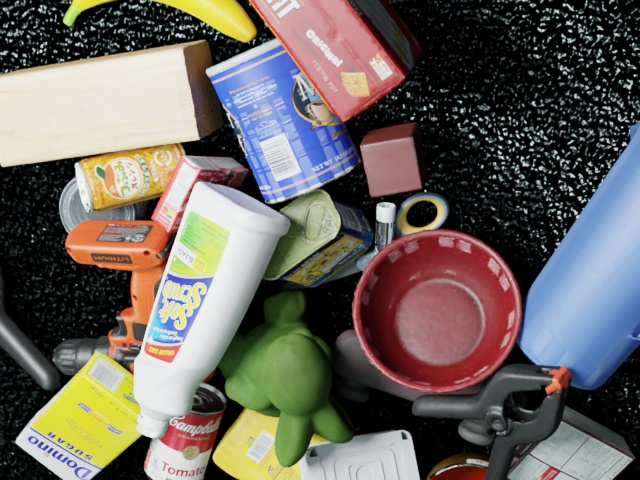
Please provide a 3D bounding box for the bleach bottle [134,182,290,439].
[{"bbox_3d":[-0.117,0.077,1.022,0.103,0.067,0.251,30,103,41],"label":"bleach bottle"}]

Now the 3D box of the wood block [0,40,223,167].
[{"bbox_3d":[-0.211,-0.136,1.055,0.206,0.090,0.090,-6,104,13],"label":"wood block"}]

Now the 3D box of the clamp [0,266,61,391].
[{"bbox_3d":[-0.382,0.085,1.175,0.165,0.036,0.210,-20,94,29],"label":"clamp"}]

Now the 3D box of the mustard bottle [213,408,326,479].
[{"bbox_3d":[-0.013,0.250,1.145,0.191,0.058,0.096,36,93,-1],"label":"mustard bottle"}]

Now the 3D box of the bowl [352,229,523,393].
[{"bbox_3d":[0.114,0.074,1.037,0.162,0.055,0.162,-3,71,9],"label":"bowl"}]

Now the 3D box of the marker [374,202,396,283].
[{"bbox_3d":[0.063,0.022,1.067,0.020,0.020,0.121,6,111,9],"label":"marker"}]

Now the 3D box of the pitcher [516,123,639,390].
[{"bbox_3d":[0.289,0.026,0.981,0.145,0.149,0.243,32,113,-1],"label":"pitcher"}]

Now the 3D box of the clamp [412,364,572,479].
[{"bbox_3d":[0.178,0.176,1.015,0.172,0.039,0.120,-32,99,43],"label":"clamp"}]

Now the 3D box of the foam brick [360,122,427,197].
[{"bbox_3d":[0.072,-0.078,1.024,0.051,0.078,0.053,-9,104,12],"label":"foam brick"}]

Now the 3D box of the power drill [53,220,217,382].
[{"bbox_3d":[-0.207,0.070,1.114,0.184,0.057,0.188,0,123,11],"label":"power drill"}]

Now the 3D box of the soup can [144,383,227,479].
[{"bbox_3d":[-0.147,0.211,1.156,0.068,0.068,0.102,20,109,5],"label":"soup can"}]

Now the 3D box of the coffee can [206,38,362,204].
[{"bbox_3d":[-0.034,-0.119,1.019,0.103,0.102,0.140,-21,101,16],"label":"coffee can"}]

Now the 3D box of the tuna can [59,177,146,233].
[{"bbox_3d":[-0.228,-0.033,1.118,0.086,0.033,0.086,3,107,10],"label":"tuna can"}]

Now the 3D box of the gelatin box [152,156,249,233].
[{"bbox_3d":[-0.118,-0.046,1.064,0.030,0.089,0.073,37,110,23],"label":"gelatin box"}]

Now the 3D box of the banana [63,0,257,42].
[{"bbox_3d":[-0.157,-0.238,1.045,0.198,0.037,0.070,8,122,10],"label":"banana"}]

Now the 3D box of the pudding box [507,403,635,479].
[{"bbox_3d":[0.247,0.219,1.079,0.113,0.039,0.090,29,110,-26],"label":"pudding box"}]

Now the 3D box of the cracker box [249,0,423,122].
[{"bbox_3d":[0.009,-0.199,0.928,0.072,0.213,0.164,-36,97,17],"label":"cracker box"}]

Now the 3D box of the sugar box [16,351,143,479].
[{"bbox_3d":[-0.250,0.198,1.151,0.093,0.048,0.176,40,128,-9],"label":"sugar box"}]

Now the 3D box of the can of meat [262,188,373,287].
[{"bbox_3d":[-0.007,0.001,1.051,0.102,0.083,0.057,-36,65,19],"label":"can of meat"}]

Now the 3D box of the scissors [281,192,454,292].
[{"bbox_3d":[0.052,0.003,1.082,0.202,0.016,0.096,-4,108,11],"label":"scissors"}]
